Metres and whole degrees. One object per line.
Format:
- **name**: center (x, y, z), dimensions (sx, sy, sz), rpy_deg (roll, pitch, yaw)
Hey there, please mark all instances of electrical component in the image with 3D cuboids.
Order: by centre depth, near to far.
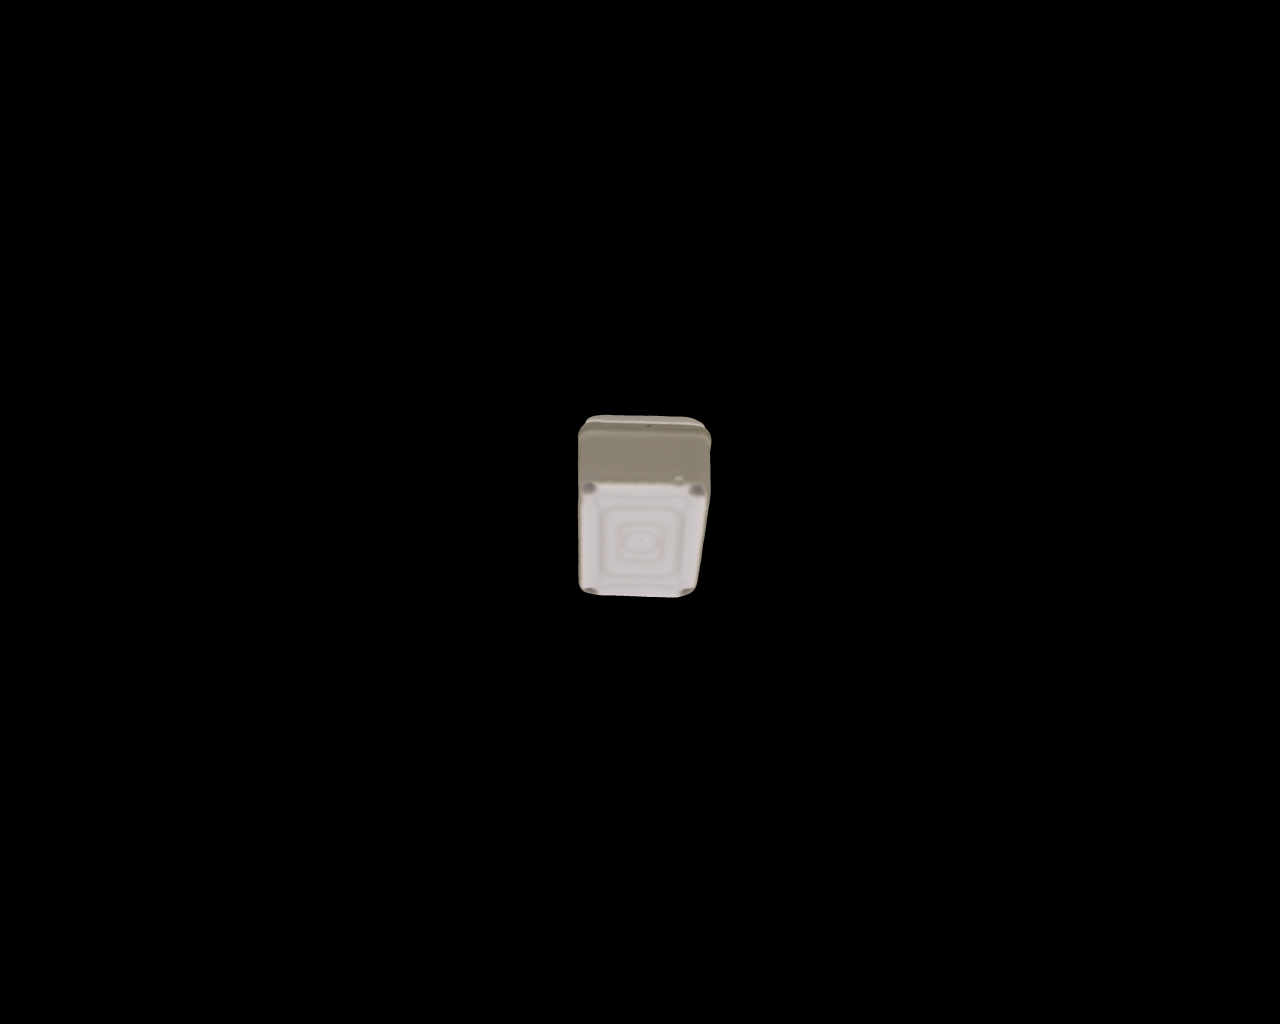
- **electrical component**: center (0.001, -0.003, 0.650), dimensions (0.078, 0.057, 0.113), rpy_deg (2, -40, -2)
